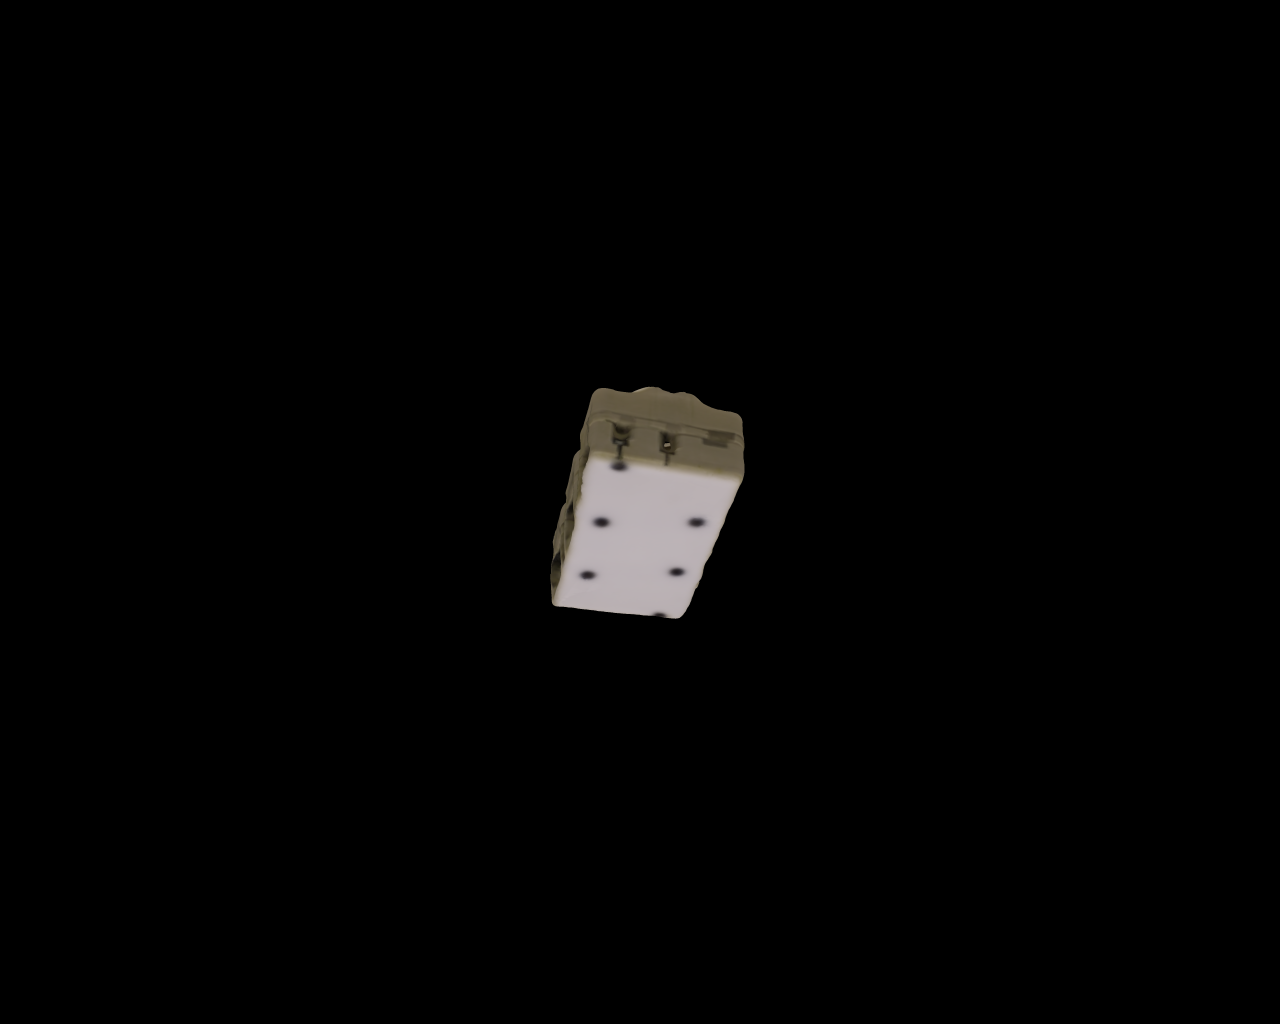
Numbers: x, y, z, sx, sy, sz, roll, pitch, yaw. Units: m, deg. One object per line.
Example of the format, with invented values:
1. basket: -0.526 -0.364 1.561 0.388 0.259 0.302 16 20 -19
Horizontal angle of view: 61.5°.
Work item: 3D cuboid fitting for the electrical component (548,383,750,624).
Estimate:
1. electrical component: 0.001 -0.003 0.650 0.089 0.062 0.150 8 -39 -10
